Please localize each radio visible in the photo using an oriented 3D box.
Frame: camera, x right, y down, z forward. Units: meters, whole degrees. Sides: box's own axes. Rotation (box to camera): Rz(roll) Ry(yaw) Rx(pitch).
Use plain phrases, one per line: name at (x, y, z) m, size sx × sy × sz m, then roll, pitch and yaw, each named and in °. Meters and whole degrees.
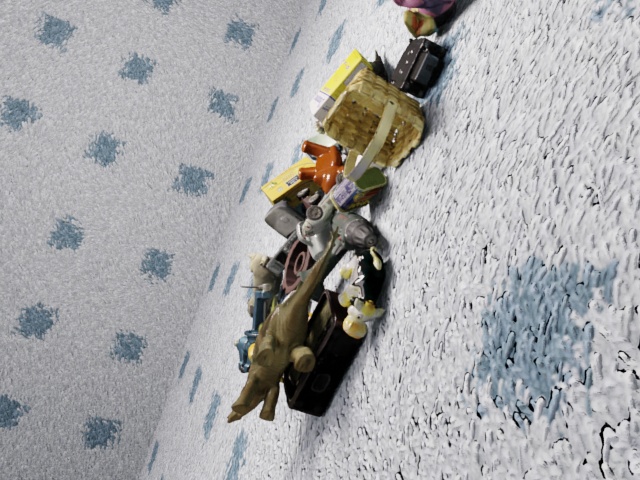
radio at (0.004, 0.226, 1.070) m, size 0.131 × 0.073 × 0.229 m, roll -112°, pitch 45°, yaw -66°

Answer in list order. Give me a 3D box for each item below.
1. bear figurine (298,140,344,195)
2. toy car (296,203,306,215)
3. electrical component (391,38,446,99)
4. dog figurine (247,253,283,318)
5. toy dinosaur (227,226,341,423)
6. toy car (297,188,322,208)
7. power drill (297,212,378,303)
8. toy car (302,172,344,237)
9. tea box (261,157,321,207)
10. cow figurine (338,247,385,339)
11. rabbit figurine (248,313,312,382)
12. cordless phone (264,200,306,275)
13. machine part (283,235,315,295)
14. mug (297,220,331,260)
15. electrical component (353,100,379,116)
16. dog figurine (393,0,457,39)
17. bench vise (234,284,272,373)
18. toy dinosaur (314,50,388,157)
bear figurine at (0.010, -0.175, 1.419) m, size 0.196 × 0.132 × 0.120 m, roll -90°, pitch 8°, yaw -59°
toy car at (-0.088, -0.092, 1.653) m, size 0.161 × 0.103 × 0.109 m, roll -63°, pitch 18°, yaw 15°
electrical component at (0.208, -0.366, 1.143) m, size 0.134 × 0.058 × 0.114 m, roll -119°, pitch 49°, yaw -68°
dog figurine at (-0.170, 0.142, 1.587) m, size 0.172 × 0.121 × 0.190 m, roll 39°, pitch -118°, yaw -70°
toy dinosaur at (-0.074, 0.189, 1.064) m, size 0.471 × 0.105 × 0.199 m, roll -57°, pitch 17°, yaw 21°
toy car at (-0.009, -0.090, 1.445) m, size 0.053 × 0.089 × 0.202 m, roll -34°, pitch 17°, yaw -4°
power drill at (0.035, 0.034, 1.153) m, size 0.207 × 0.086 × 0.232 m, roll -61°, pitch 16°, yaw 14°
toy car at (0.027, -0.086, 1.270) m, size 0.202 × 0.056 × 0.073 m, roll -51°, pitch -9°, yaw -20°
tea box at (-0.075, -0.159, 1.572) m, size 0.170 × 0.068 × 0.098 m, roll -36°, pitch 39°, yaw -8°
cow figurine at (0.085, 0.096, 0.993) m, size 0.098 × 0.068 × 0.167 m, roll -46°, pitch 29°, yaw 40°
rabbit figurine at (-0.079, 0.222, 1.272) m, size 0.162 × 0.122 × 0.173 m, roll -61°, pitch 1°, yaw 19°
cordless phone at (-0.110, -0.006, 1.500) m, size 0.184 × 0.146 × 0.089 m, roll -52°, pitch 20°, yaw 3°
machine part at (-0.040, 0.066, 1.410) m, size 0.179 × 0.056 × 0.179 m, roll -54°, pitch 24°, yaw 39°
mug at (-0.003, -0.004, 1.308) m, size 0.081 × 0.109 × 0.107 m, roll -44°, pitch 43°, yaw 40°
electrical component at (0.132, -0.306, 1.202) m, size 0.075 × 0.119 × 0.048 m, roll 132°, pitch 152°, yaw -55°
dog figurine at (0.264, -0.507, 1.076) m, size 0.219 × 0.191 × 0.108 m, roll 1°, pitch 64°, yaw 35°
bench vise at (-0.157, 0.236, 1.434) m, size 0.224 × 0.129 × 0.240 m, roll -3°, pitch 86°, yaw 63°
toy dinosaur at (0.111, -0.361, 1.349) m, size 0.192 × 0.131 × 0.404 m, roll -6°, pitch 60°, yaw 57°
